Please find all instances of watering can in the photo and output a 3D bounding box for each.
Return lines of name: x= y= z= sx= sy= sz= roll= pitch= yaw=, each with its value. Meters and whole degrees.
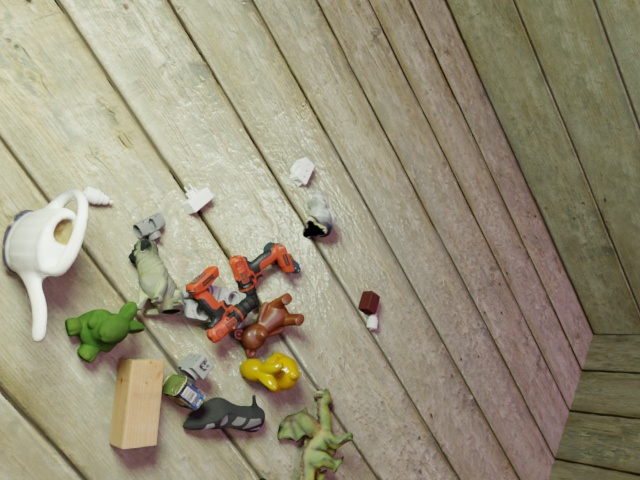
watering can: x=-0.628 y=0.045 z=1.155 sx=0.102 sy=0.224 sz=0.353 roll=39 pitch=56 yaw=-53

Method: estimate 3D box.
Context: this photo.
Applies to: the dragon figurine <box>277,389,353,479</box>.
dragon figurine: x=-0.044 y=0.670 z=1.670 sx=0.242 sy=0.120 sz=0.419 roll=42 pitch=52 yaw=-8

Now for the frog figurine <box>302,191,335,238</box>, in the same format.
frog figurine: x=0.006 y=-0.093 z=1.849 sx=0.134 sy=0.123 sz=0.163 roll=79 pitch=25 yaw=-47
